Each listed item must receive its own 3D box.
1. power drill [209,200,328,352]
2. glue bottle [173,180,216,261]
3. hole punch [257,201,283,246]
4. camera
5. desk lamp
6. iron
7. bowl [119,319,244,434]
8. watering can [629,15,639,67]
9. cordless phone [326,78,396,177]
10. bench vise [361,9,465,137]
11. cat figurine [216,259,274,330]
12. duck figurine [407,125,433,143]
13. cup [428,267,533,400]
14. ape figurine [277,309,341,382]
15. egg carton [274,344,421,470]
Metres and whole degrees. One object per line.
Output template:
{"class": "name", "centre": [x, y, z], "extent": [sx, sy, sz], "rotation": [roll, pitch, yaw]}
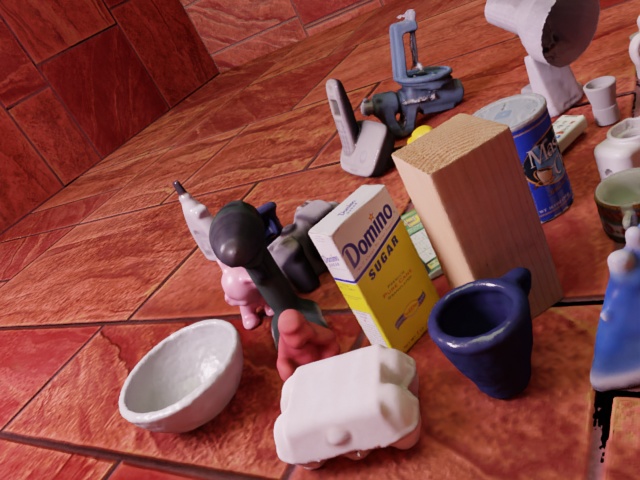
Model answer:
{"class": "power drill", "centre": [-0.070, 0.043, 0.723], "extent": [0.075, 0.209, 0.229], "rotation": [-30, 26, -2]}
{"class": "glue bottle", "centre": [-0.222, -0.037, 1.065], "extent": [0.077, 0.173, 0.037], "rotation": [1, 38, 46]}
{"class": "hole punch", "centre": [-0.120, -0.014, 1.015], "extent": [0.109, 0.091, 0.100], "rotation": [-39, 27, -21]}
{"class": "camera", "centre": [0.008, 0.003, 0.843], "extent": [0.143, 0.101, 0.136], "rotation": [-39, 27, -20]}
{"class": "desk lamp", "centre": [0.356, -0.310, 0.937], "extent": [0.118, 0.214, 0.202], "rotation": [-33, 26, -10]}
{"class": "iron", "centre": [0.314, 0.007, 0.478], "extent": [0.258, 0.142, 0.118], "rotation": [-33, 26, -9]}
{"class": "bowl", "centre": [-0.159, 0.181, 0.714], "extent": [0.167, 0.075, 0.167], "rotation": [-23, 26, 12]}
{"class": "watering can", "centre": [0.514, -0.319, 0.816], "extent": [0.173, 0.194, 0.100], "rotation": [-41, 28, -25]}
{"class": "cordless phone", "centre": [0.068, -0.216, 1.088], "extent": [0.094, 0.185, 0.147], "rotation": [-36, 26, -14]}
{"class": "bench vise", "centre": [0.174, -0.332, 1.155], "extent": [0.208, 0.220, 0.121], "rotation": [-36, 27, -15]}
{"class": "cat figurine", "centre": [-0.110, 0.061, 0.835], "extent": [0.067, 0.118, 0.127], "rotation": [-29, 26, -1]}
{"class": "duck figurine", "centre": [0.188, -0.151, 0.963], "extent": [0.078, 0.086, 0.104], "rotation": [-38, 27, -19]}
{"class": "cup", "centre": [0.165, 0.089, 0.531], "extent": [0.118, 0.095, 0.091], "rotation": [-40, 28, -22]}
{"class": "ape figurine", "centre": [-0.021, 0.121, 0.665], "extent": [0.078, 0.092, 0.076], "rotation": [-27, 26, 3]}
{"class": "egg carton", "centre": [0.027, 0.165, 0.561], "extent": [0.150, 0.069, 0.107], "rotation": [-20, 27, 17]}
